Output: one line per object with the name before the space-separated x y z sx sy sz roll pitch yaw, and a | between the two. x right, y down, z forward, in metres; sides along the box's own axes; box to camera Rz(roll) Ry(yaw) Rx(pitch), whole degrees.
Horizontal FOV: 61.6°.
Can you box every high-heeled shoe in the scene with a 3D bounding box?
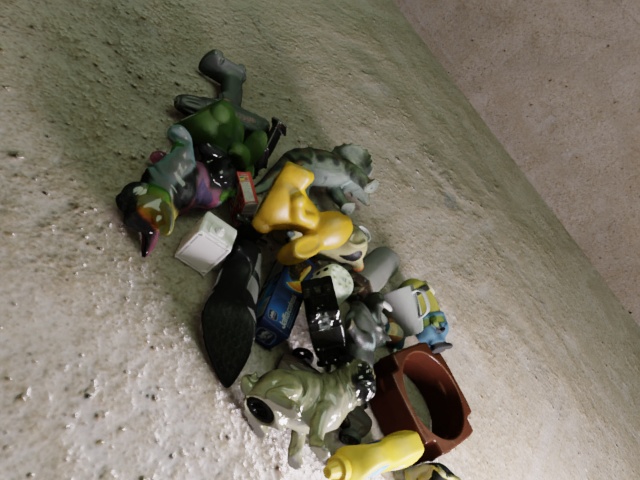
high-heeled shoe | -0.138 0.114 0.885 0.086 0.145 0.248 6 75 0

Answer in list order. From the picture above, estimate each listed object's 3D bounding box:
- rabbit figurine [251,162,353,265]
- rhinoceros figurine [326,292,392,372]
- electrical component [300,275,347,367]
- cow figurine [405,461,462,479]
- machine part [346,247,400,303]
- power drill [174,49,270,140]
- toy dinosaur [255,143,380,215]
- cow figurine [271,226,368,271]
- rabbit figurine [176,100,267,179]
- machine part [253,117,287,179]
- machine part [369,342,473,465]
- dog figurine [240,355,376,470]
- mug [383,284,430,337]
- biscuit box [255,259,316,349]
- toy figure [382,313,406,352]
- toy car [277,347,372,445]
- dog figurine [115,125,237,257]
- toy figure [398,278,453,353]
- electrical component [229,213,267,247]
rabbit figurine | -0.023 -0.035 0.952 0.173 0.122 0.162 27 65 -15
rhinoceros figurine | 0.081 0.182 0.995 0.112 0.073 0.190 26 59 -19
electrical component | 0.006 0.130 0.919 0.134 0.058 0.114 -105 -174 -63
cow figurine | 0.231 0.457 0.937 0.167 0.098 0.068 45 28 -9
machine part | 0.111 0.076 1.176 0.079 0.079 0.243 52 35 2
power drill | -0.215 -0.315 1.162 0.232 0.086 0.207 20 41 -40
toy dinosaur | -0.012 -0.153 1.221 0.405 0.131 0.192 5 37 -35
cow figurine | -0.002 -0.003 1.062 0.195 0.127 0.085 10 65 5
rabbit figurine | -0.170 -0.177 1.025 0.121 0.159 0.170 -44 117 -37
machine part | -0.112 -0.201 1.144 0.039 0.084 0.139 20 59 9
machine part | 0.190 0.311 1.037 0.201 0.087 0.201 -4 63 -51
dog figurine | -0.012 0.222 0.824 0.172 0.121 0.190 54 43 -9
mug | 0.194 0.155 1.178 0.081 0.110 0.107 -9 79 -58
biscuit box | -0.068 0.100 0.956 0.062 0.059 0.203 41 35 -15
toy figure | 0.127 0.183 1.112 0.154 0.058 0.064 34 60 -27
toy car | 0.012 0.261 0.907 0.202 0.053 0.089 44 37 -12
dog figurine | -0.232 -0.066 0.887 0.191 0.108 0.219 30 43 -33
toy figure | 0.240 0.171 1.234 0.089 0.082 0.180 14 51 -45
electrical component | -0.128 -0.017 0.992 0.094 0.063 0.021 27 41 -34
